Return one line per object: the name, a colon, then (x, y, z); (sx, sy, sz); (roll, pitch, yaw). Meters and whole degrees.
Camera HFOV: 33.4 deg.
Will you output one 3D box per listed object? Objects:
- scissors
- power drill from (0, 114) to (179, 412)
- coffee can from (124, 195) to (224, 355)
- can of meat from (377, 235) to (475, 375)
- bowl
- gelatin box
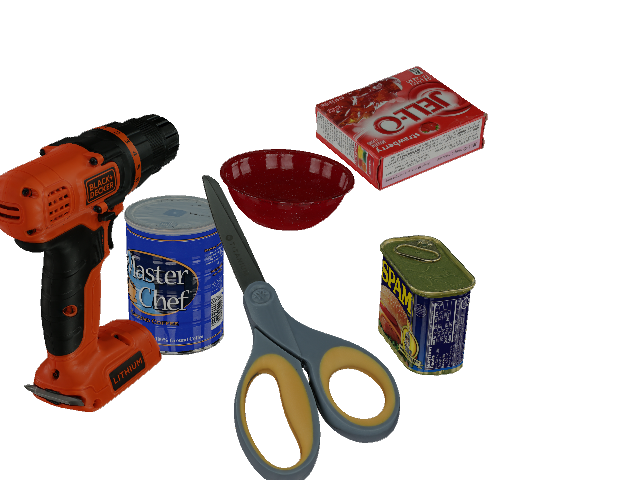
scissors: (-0.013, 0.039, 0.590); (0.096, 0.202, 0.016); (-3, -36, -6)
power drill: (-0.157, 0.012, 0.765); (0.057, 0.188, 0.184); (10, 24, 26)
coffee can: (-0.152, 0.035, 1.119); (0.103, 0.140, 0.103); (2, 21, -1)
can of meat: (0.087, 0.055, 0.911); (0.057, 0.084, 0.102); (-7, 27, -16)
bowl: (-0.042, -0.056, 1.280); (0.162, 0.055, 0.162); (4, 26, -2)
gelatin box: (0.052, -0.076, 0.700); (0.089, 0.030, 0.073); (-24, 45, -24)
